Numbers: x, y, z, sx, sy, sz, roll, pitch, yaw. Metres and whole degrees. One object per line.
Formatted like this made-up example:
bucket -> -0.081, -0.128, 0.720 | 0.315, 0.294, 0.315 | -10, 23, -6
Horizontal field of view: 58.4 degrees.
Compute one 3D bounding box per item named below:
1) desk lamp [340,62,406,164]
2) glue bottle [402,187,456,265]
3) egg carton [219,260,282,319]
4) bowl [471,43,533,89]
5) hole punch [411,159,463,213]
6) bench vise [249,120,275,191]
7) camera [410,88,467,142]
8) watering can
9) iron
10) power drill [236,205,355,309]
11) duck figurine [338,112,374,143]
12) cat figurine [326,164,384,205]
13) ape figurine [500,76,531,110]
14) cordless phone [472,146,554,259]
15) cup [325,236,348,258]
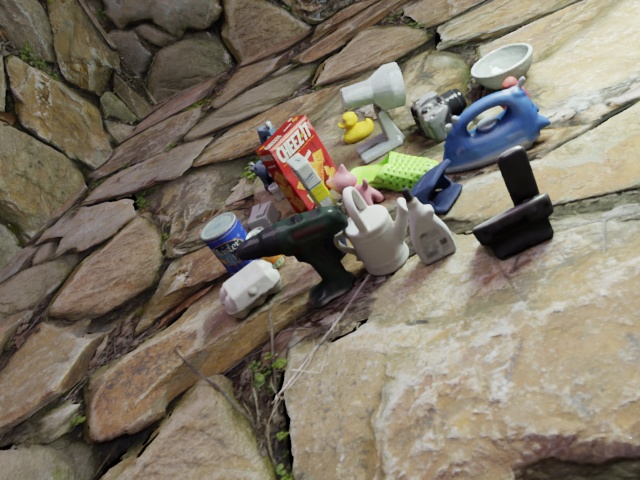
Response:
desk lamp -> 0.158, -0.355, 1.580 | 0.203, 0.214, 0.117 | -30, 30, 5
glue bottle -> 0.199, -0.033, 1.105 | 0.078, 0.173, 0.037 | -28, 30, 9
egg carton -> -0.163, 0.114, 1.340 | 0.150, 0.070, 0.107 | -38, 30, -9
bowl -> 0.498, -0.456, 1.544 | 0.167, 0.075, 0.167 | -24, 31, 16
hole punch -> 0.244, -0.117, 1.269 | 0.100, 0.091, 0.109 | 1, 44, 45
bench vise -> -0.146, -0.240, 1.695 | 0.207, 0.220, 0.121 | -18, 33, 24
camera -> 0.323, -0.349, 1.527 | 0.137, 0.101, 0.143 | -32, 30, 1
watering can -> 0.106, -0.031, 1.170 | 0.173, 0.194, 0.100 | -32, 30, 1
iron -> 0.374, -0.258, 1.302 | 0.258, 0.142, 0.118 | -25, 31, 15
power drill -> -0.028, 0.037, 1.183 | 0.229, 0.209, 0.075 | -32, 30, 2
duck figurine -> 0.106, -0.355, 1.760 | 0.104, 0.086, 0.077 | -20, 32, 21
cat figurine -> 0.081, -0.134, 1.424 | 0.127, 0.118, 0.067 | 10, 51, 50
ape figurine -> 0.473, -0.357, 1.404 | 0.076, 0.092, 0.077 | -33, 30, 0
cordless phone -> 0.329, -0.073, 1.025 | 0.147, 0.185, 0.094 | -29, 30, 7
cup -> 0.012, 0.005, 1.308 | 0.117, 0.095, 0.091 | -31, 30, 4
